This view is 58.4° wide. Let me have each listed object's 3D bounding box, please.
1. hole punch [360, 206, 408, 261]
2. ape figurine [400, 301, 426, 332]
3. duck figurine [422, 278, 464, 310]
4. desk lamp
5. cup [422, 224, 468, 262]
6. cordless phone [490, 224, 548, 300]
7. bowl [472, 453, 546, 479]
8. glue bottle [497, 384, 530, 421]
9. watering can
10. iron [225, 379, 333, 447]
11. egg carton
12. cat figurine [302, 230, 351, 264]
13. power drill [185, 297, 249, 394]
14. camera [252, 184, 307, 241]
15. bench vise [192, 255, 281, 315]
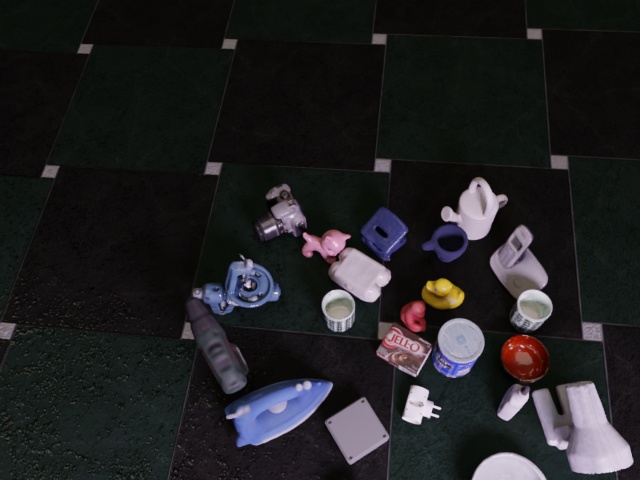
[{"bbox_3d":[0.169,-0.016,1.510,0.101,0.091,0.108,-40,67,-15],"label":"hole punch"},{"bbox_3d":[0.235,0.179,1.406,0.076,0.092,0.078,30,69,18],"label":"ape figurine"},{"bbox_3d":[0.309,0.127,1.431,0.104,0.086,0.077,11,64,10],"label":"duck figurine"},{"bbox_3d":[0.546,0.391,1.208,0.118,0.214,0.203,-12,63,-1],"label":"desk lamp"},{"bbox_3d":[0.317,0.021,1.478,0.118,0.095,0.091,-12,63,-2],"label":"cup"},{"bbox_3d":[0.498,0.053,1.399,0.094,0.185,0.147,-29,65,-10],"label":"cordless phone"},{"bbox_3d":[0.399,0.545,1.219,0.167,0.075,0.167,-2,63,3],"label":"bowl"},{"bbox_3d":[0.434,0.347,1.261,0.037,0.173,0.078,30,69,18],"label":"glue bottle"},{"bbox_3d":[0.399,-0.083,1.469,0.173,0.194,0.100,-38,66,-14],"label":"watering can"},{"bbox_3d":[-0.093,0.368,1.307,0.258,0.141,0.118,-24,64,-8],"label":"iron"},{"bbox_3d":[0.101,0.090,1.474,0.150,0.069,0.107,31,69,18],"label":"egg carton"},{"bbox_3d":[0.014,0.005,1.496,0.127,0.118,0.067,14,65,11],"label":"cat figurine"},{"bbox_3d":[-0.235,0.259,1.334,0.076,0.208,0.229,-30,65,-10],"label":"power drill"},{"bbox_3d":[-0.120,-0.068,1.552,0.137,0.101,0.143,-26,64,-9],"label":"camera"},{"bbox_3d":[-0.209,0.118,1.398,0.207,0.220,0.121,-25,64,-8],"label":"bench vise"}]
